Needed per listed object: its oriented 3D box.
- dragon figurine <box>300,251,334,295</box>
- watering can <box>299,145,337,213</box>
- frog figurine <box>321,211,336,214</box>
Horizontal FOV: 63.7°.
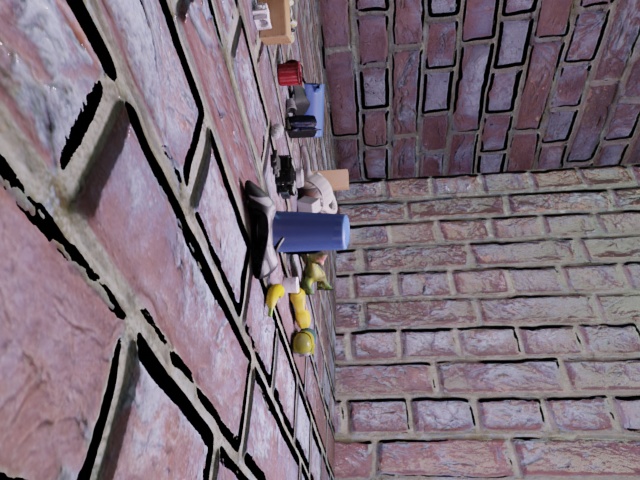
[{"bbox_3d":[-0.048,0.091,2.005,0.409,0.123,0.243,171,-95,-72],"label":"dragon figurine"},{"bbox_3d":[-0.032,-0.256,2.322,0.346,0.103,0.228,59,28,-6],"label":"watering can"},{"bbox_3d":[0.007,-0.121,2.397,0.139,0.159,0.121,-72,156,-73],"label":"frog figurine"}]
